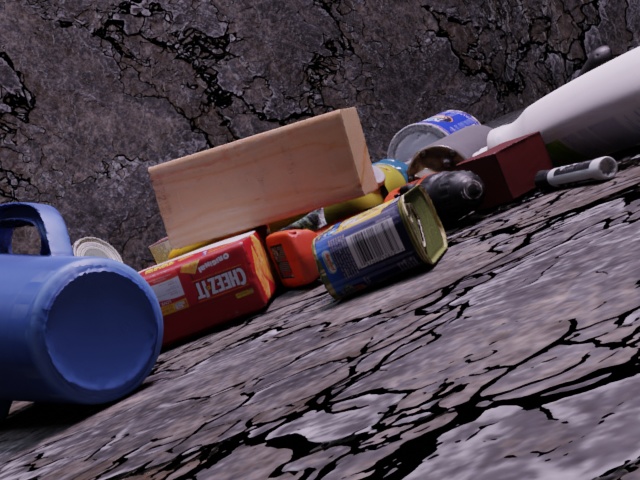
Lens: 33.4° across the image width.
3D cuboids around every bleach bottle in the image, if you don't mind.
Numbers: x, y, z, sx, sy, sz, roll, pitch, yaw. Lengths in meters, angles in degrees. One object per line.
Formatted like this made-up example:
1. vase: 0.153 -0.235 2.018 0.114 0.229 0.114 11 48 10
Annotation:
1. bleach bottle: 0.252 -0.116 1.057 0.102 0.068 0.251 25 -31 -36

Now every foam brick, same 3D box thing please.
1. foam brick: 0.183 -0.067 1.039 0.078 0.051 0.053 -25 6 -38

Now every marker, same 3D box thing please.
1. marker: 0.221 -0.057 0.935 0.020 0.020 0.121 -23 4 -15

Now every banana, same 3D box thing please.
1. banana: -0.076 -0.016 1.190 0.197 0.037 0.070 -24 -6 -10

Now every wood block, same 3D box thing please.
1. wood block: -0.056 -0.063 1.088 0.206 0.090 0.090 -15 4 14

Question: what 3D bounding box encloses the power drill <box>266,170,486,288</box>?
1. power drill: 0.052 -0.013 1.024 0.187 0.057 0.185 -21 0 -17

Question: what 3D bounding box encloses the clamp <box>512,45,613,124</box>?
1. clamp: 0.282 -0.125 1.151 0.164 0.036 0.210 15 -34 -33

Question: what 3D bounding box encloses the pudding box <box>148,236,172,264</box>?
1. pudding box: -0.135 0.027 1.260 0.114 0.090 0.039 -20 6 23

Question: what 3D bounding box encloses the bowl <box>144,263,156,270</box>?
1. bowl: -0.162 0.037 1.452 0.162 0.055 0.162 -25 -2 -1

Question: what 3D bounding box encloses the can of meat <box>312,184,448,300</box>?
1. can of meat: 0.047 0.002 0.840 0.084 0.057 0.102 -23 3 17

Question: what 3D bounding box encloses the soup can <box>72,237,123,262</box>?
1. soup can: -0.281 0.052 1.238 0.102 0.068 0.068 -44 -9 33

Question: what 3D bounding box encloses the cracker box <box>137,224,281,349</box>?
1. cracker box: -0.126 0.049 1.056 0.164 0.072 0.213 -20 3 5

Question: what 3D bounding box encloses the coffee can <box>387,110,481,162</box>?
1. coffee can: 0.166 -0.122 1.493 0.103 0.103 0.140 -20 4 29

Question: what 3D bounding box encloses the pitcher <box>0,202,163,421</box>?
1. pitcher: -0.228 0.060 0.864 0.243 0.149 0.144 -5 37 54
